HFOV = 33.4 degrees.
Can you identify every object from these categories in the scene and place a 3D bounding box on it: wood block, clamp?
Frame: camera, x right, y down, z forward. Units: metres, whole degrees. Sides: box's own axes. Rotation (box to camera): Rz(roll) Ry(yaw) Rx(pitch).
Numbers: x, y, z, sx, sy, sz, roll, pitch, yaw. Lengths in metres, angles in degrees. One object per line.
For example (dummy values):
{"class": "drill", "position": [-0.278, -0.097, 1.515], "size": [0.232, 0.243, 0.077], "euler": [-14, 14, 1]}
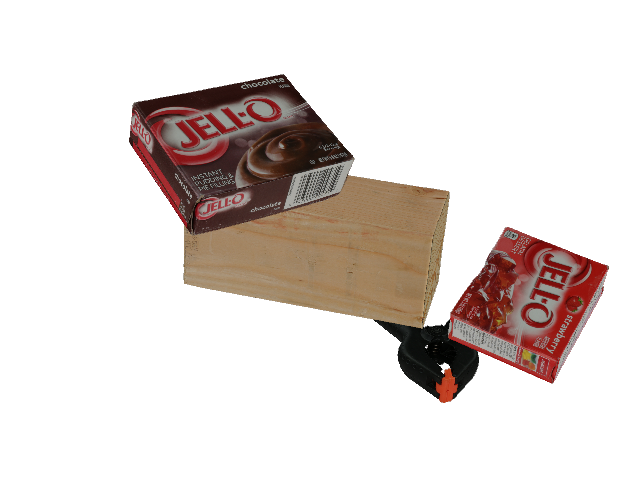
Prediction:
{"class": "wood block", "position": [-0.003, -0.001, 0.902], "size": [0.206, 0.090, 0.090], "euler": [10, 27, 12]}
{"class": "clamp", "position": [0.124, 0.101, 1.075], "size": [0.120, 0.039, 0.171], "euler": [-9, 31, -9]}

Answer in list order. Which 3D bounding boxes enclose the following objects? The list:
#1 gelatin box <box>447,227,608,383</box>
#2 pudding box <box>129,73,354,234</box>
{"class": "gelatin box", "position": [0.134, 0.039, 0.685], "size": [0.073, 0.030, 0.089], "euler": [23, 53, 22]}
{"class": "pudding box", "position": [-0.050, -0.056, 0.666], "size": [0.113, 0.039, 0.090], "euler": [-15, 53, -32]}
